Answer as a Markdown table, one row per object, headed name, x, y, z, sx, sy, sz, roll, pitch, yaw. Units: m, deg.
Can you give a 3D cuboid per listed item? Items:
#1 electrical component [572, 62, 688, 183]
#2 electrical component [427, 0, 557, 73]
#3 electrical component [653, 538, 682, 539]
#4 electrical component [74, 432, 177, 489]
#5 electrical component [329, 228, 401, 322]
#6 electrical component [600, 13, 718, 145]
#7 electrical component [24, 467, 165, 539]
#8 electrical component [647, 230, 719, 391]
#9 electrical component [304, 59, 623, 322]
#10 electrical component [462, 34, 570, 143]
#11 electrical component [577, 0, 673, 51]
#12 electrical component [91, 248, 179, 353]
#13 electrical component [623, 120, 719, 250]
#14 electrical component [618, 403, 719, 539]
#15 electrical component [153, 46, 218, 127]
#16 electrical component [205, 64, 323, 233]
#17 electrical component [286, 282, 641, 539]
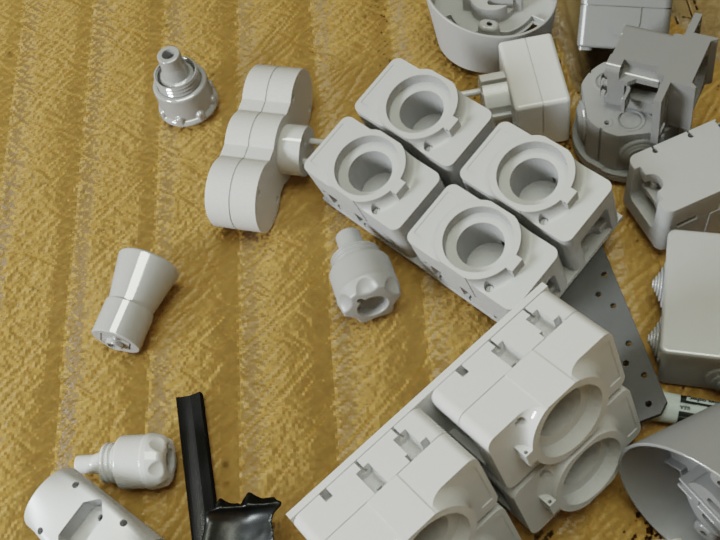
| name | x | y | z | sx | sy | sz | roll | pitch | yaw |
| --- | --- | --- | --- | --- | --- | --- | --- | --- | --- |
| electrical component | 0.190 | -0.105 | 0.751 | 0.080 | 0.051 | 0.080 | -4 | 58 | 7 |
| electrical component | 0.100 | -0.201 | 0.818 | 0.099 | 0.064 | 0.099 | -4 | 58 | 7 |
| electrical component | 0.103 | 0.197 | 0.553 | 0.150 | 0.089 | 0.061 | -20 | 57 | -3 |
| electrical component | -0.149 | 0.121 | 0.676 | 0.061 | 0.035 | 0.035 | -4 | 58 | 9 |
| electrical component | 0.000 | 0.000 | 0.721 | 0.043 | 0.043 | 0.062 | -18 | 55 | -2 |
| electrical component | 0.196 | -0.129 | 0.708 | 0.064 | 0.042 | 0.081 | 20 | 62 | 22 |
| electrical component | -0.169 | 0.172 | 0.642 | 0.077 | 0.043 | 0.079 | 31 | 77 | 22 |
| electrical component | 0.230 | 0.028 | 0.662 | 0.100 | 0.048 | 0.099 | 6 | 59 | 13 |
| electrical component | 0.065 | -0.054 | 0.719 | 0.186 | 0.060 | 0.105 | 36 | 82 | 28 |
| electrical component | 0.108 | -0.126 | 0.780 | 0.077 | 0.047 | 0.065 | -10 | 57 | 3 |
| electrical component | 0.195 | -0.193 | 0.783 | 0.062 | 0.061 | 0.096 | 6 | 17 | 13 |
| electrical component | -0.156 | 0.023 | 0.735 | 0.044 | 0.044 | 0.065 | 12 | 66 | 16 |
| electrical component | 0.226 | -0.058 | 0.711 | 0.089 | 0.055 | 0.050 | -23 | 60 | -6 |
| electrical component | 0.197 | 0.122 | 0.581 | 0.064 | 0.099 | 0.099 | -28 | 58 | -16 |
| electrical component | -0.138 | -0.144 | 0.823 | 0.048 | 0.062 | 0.048 | -4 | 58 | 7 |
| electrical component | -0.055 | -0.088 | 0.780 | 0.074 | 0.052 | 0.138 | 8 | 59 | 14 |
| electrical component | 0.066 | 0.112 | 0.588 | 0.186 | 0.105 | 0.060 | -41 | 46 | -11 |
